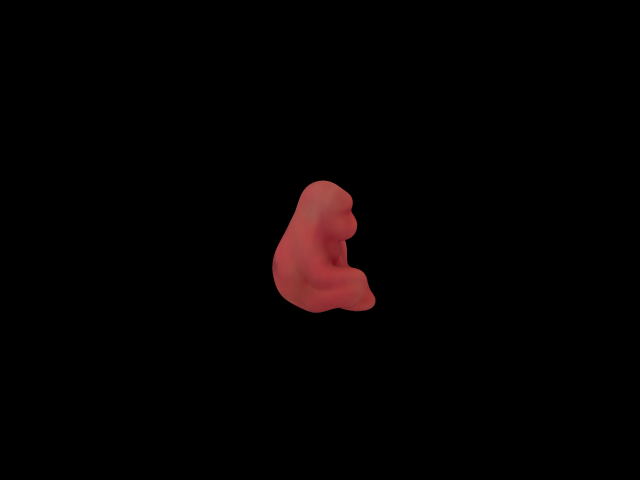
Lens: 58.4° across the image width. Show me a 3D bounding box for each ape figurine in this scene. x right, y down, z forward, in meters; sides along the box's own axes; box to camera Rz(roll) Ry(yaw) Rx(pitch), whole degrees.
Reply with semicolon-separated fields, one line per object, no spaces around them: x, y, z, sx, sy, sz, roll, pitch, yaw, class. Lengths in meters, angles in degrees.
0.004;0.001;0.400;0.076;0.092;0.078;4;39;5;ape figurine
